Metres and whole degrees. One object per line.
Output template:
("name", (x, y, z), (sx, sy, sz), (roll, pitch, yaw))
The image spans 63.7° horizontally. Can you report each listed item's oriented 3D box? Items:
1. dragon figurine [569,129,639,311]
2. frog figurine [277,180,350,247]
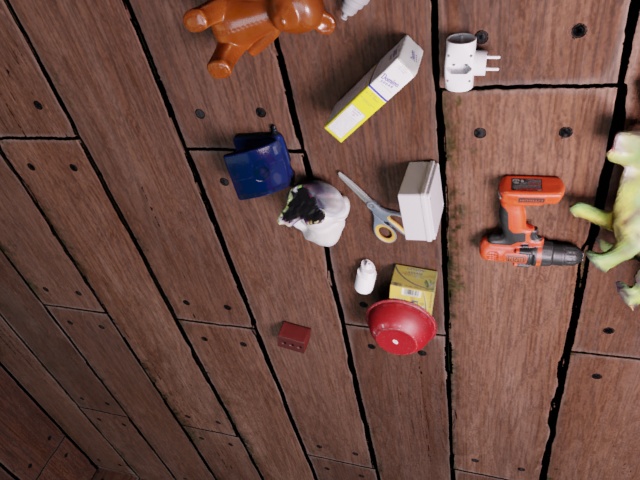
("dragon figurine", (0.562, -0.011, 0.802), (0.408, 0.125, 0.239), (43, 124, -11))
("frog figurine", (0.003, -0.053, 1.056), (0.136, 0.125, 0.158), (-23, 156, 26))
